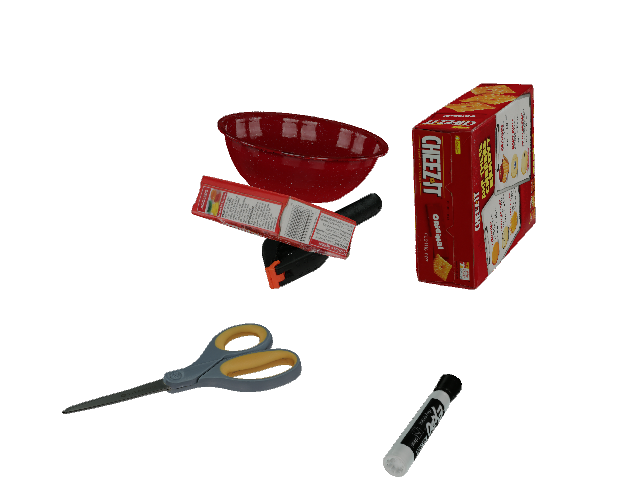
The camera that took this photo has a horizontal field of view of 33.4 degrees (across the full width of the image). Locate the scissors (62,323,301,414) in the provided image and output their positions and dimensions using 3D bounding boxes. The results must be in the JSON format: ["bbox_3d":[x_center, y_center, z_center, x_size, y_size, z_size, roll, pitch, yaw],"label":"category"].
[{"bbox_3d":[-0.118,0.109,0.921,0.201,0.016,0.096,-5,30,-8],"label":"scissors"}]

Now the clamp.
[{"bbox_3d":[-0.004,-0.008,1.199,0.120,0.039,0.171,-4,37,26],"label":"clamp"}]

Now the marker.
[{"bbox_3d":[0.079,0.136,0.804,0.020,0.020,0.120,0,24,30],"label":"marker"}]

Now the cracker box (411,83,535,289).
[{"bbox_3d":[0.164,-0.064,1.119,0.072,0.164,0.213,5,21,27],"label":"cracker box"}]

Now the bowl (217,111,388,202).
[{"bbox_3d":[-0.020,-0.075,1.002,0.162,0.055,0.162,8,19,-3],"label":"bowl"}]

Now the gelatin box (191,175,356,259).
[{"bbox_3d":[-0.029,-0.014,0.709,0.073,0.030,0.089,16,-2,33],"label":"gelatin box"}]
